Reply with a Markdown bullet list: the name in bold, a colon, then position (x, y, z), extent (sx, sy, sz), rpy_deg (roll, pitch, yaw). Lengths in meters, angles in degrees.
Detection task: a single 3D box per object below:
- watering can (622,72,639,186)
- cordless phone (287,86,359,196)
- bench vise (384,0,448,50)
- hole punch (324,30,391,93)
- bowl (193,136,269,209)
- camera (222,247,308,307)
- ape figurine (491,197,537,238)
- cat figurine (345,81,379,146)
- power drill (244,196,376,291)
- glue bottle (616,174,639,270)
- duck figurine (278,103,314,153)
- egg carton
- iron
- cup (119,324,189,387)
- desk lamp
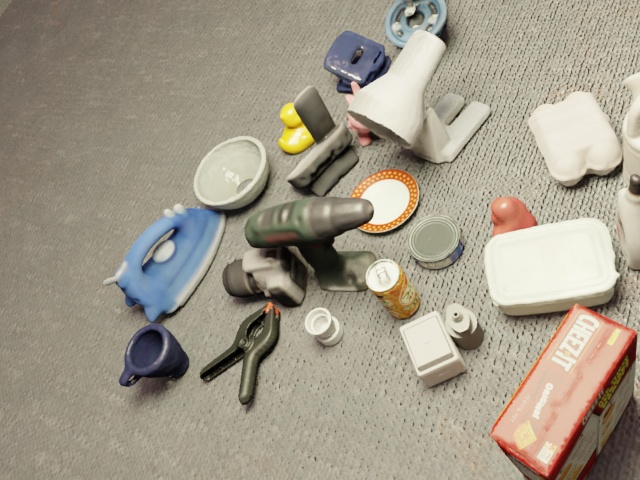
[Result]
- **watering can**: position (0.449, -0.148, 0.754), extent (0.101, 0.195, 0.172), rpy_deg (-36, 50, 4)
- **cordless phone**: position (-0.022, -0.180, 1.034), extent (0.093, 0.186, 0.148), rpy_deg (34, 80, 39)
- **bench vise**: position (0.169, -0.455, 1.083), extent (0.121, 0.220, 0.207), rpy_deg (-17, 54, 18)
- **hole punch**: position (0.076, -0.361, 1.157), extent (0.100, 0.091, 0.109), rpy_deg (17, 70, 35)
- **bowl**: position (-0.165, -0.122, 1.147), extent (0.167, 0.075, 0.167), rpy_deg (-14, 55, 21)
- **camera**: position (-0.101, 0.040, 0.992), extent (0.136, 0.101, 0.143), rpy_deg (-12, 56, 22)
- **ape figurine**: position (0.276, -0.033, 0.841), extent (0.075, 0.092, 0.078), rpy_deg (30, 78, 38)
- **cat figurine**: position (0.080, -0.241, 1.062), extent (0.067, 0.118, 0.127), rpy_deg (-21, 53, 16)
- **power drill**: position (0.008, 0.003, 0.887), extent (0.228, 0.209, 0.075), rpy_deg (-2, 60, 27)
- **glue bottle**: position (0.397, -0.032, 0.722), extent (0.037, 0.174, 0.078), rpy_deg (-17, 54, 19)
- **duck figurine**: position (-0.051, -0.233, 1.148), extent (0.104, 0.086, 0.077), rpy_deg (-50, 51, -7)
- **egg carton**: position (0.388, -0.156, 0.873), extent (0.107, 0.070, 0.150), rpy_deg (-20, 53, 16)
- **iron**: position (-0.289, 0.017, 1.082), extent (0.118, 0.142, 0.258), rpy_deg (22, 73, 37)
- **cup**: position (-0.279, 0.212, 0.983), extent (0.091, 0.095, 0.118), rpy_deg (30, 78, 38)
- **desk lamp**: position (0.162, -0.220, 0.942), extent (0.117, 0.214, 0.203), rpy_deg (33, 79, 39)
